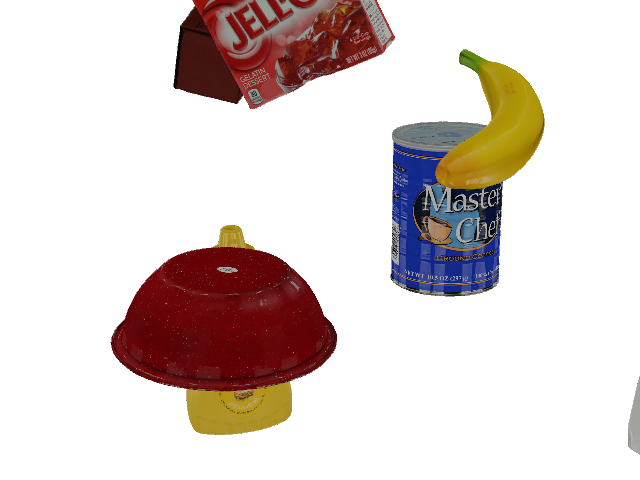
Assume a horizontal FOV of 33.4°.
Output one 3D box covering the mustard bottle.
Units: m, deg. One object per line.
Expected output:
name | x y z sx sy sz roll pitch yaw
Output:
mustard bottle | -0.076 0.078 0.963 0.096 0.192 0.058 -6 21 -12

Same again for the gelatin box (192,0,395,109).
gelatin box | -0.016 -0.120 0.573 0.089 0.073 0.030 -19 20 28

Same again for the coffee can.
coffee can | 0.116 -0.031 0.985 0.103 0.140 0.103 0 17 0

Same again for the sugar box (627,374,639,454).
sugar box | 0.294 0.138 0.719 0.048 0.093 0.176 -15 29 -37

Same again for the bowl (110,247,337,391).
bowl | -0.067 0.046 0.757 0.162 0.055 0.162 1 20 -1

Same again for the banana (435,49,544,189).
banana | 0.123 -0.080 0.755 0.069 0.037 0.197 9 32 7

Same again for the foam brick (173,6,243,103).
foam brick | -0.075 -0.148 0.813 0.053 0.051 0.078 14 34 4
